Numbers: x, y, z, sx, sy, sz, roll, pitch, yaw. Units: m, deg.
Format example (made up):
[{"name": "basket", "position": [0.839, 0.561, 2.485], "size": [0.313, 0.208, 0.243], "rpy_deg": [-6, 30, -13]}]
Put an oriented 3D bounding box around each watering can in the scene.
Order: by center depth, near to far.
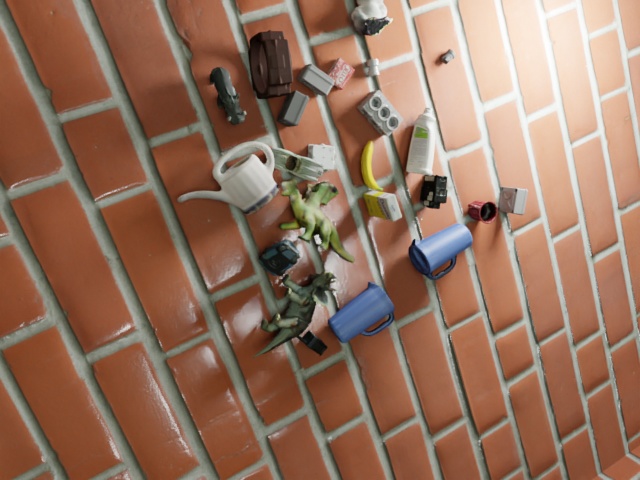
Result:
[{"name": "watering can", "position": [-0.284, -0.176, 1.731], "size": [0.349, 0.105, 0.222], "rpy_deg": [-40, 110, -7]}]

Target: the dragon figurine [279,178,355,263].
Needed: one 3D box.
[{"name": "dragon figurine", "position": [0.006, -0.094, 1.863], "size": [0.407, 0.122, 0.244], "rpy_deg": [26, 80, -31]}]

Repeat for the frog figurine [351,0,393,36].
[{"name": "frog figurine", "position": [0.171, -0.812, 1.831], "size": [0.138, 0.120, 0.162], "rpy_deg": [-18, 69, -9]}]
